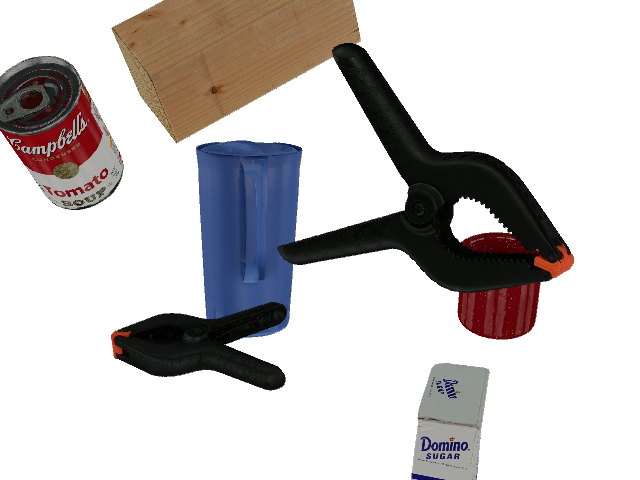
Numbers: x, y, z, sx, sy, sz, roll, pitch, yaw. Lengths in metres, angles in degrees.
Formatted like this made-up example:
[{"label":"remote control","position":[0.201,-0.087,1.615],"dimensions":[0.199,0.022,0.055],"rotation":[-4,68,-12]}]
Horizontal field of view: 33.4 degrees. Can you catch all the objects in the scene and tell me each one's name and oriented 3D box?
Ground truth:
[{"label":"wood block","position":[-0.076,-0.194,1.006],"dimensions":[0.206,0.090,0.091],"rotation":[-30,-38,-11]},{"label":"clamp","position":[0.071,-0.034,0.712],"dimensions":[0.210,0.165,0.036],"rotation":[19,21,27]},{"label":"clamp","position":[-0.109,0.093,1.020],"dimensions":[0.171,0.039,0.120],"rotation":[7,26,6]},{"label":"sugar box","position":[0.081,0.180,0.721],"dimensions":[0.048,0.176,0.093],"rotation":[5,17,11]},{"label":"pitcher","position":[-0.091,-0.003,1.353],"dimensions":[0.145,0.243,0.148],"rotation":[10,16,35]},{"label":"soup can","position":[-0.192,-0.076,0.783],"dimensions":[0.068,0.068,0.102],"rotation":[0,-31,10]},{"label":"mug","position":[0.183,0.043,1.112],"dimensions":[0.093,0.081,0.117],"rotation":[-4,29,-8]}]
